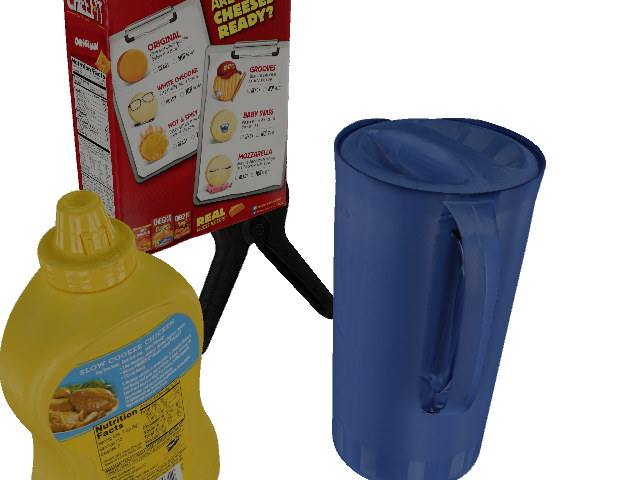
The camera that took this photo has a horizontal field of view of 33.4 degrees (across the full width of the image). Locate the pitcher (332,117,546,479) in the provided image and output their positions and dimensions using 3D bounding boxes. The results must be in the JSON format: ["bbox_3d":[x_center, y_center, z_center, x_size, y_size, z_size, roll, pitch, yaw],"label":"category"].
[{"bbox_3d":[0.070,0.049,0.712,0.145,0.243,0.149,19,31,28],"label":"pitcher"}]

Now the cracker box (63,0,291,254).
[{"bbox_3d":[-0.105,-0.109,0.810,0.163,0.214,0.072,-22,36,-37],"label":"cracker box"}]

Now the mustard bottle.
[{"bbox_3d":[-0.097,0.061,0.492,0.096,0.192,0.058,-28,44,-32],"label":"mustard bottle"}]

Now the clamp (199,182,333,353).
[{"bbox_3d":[-0.057,-0.006,0.991,0.164,0.210,0.036,-4,1,-37],"label":"clamp"}]
